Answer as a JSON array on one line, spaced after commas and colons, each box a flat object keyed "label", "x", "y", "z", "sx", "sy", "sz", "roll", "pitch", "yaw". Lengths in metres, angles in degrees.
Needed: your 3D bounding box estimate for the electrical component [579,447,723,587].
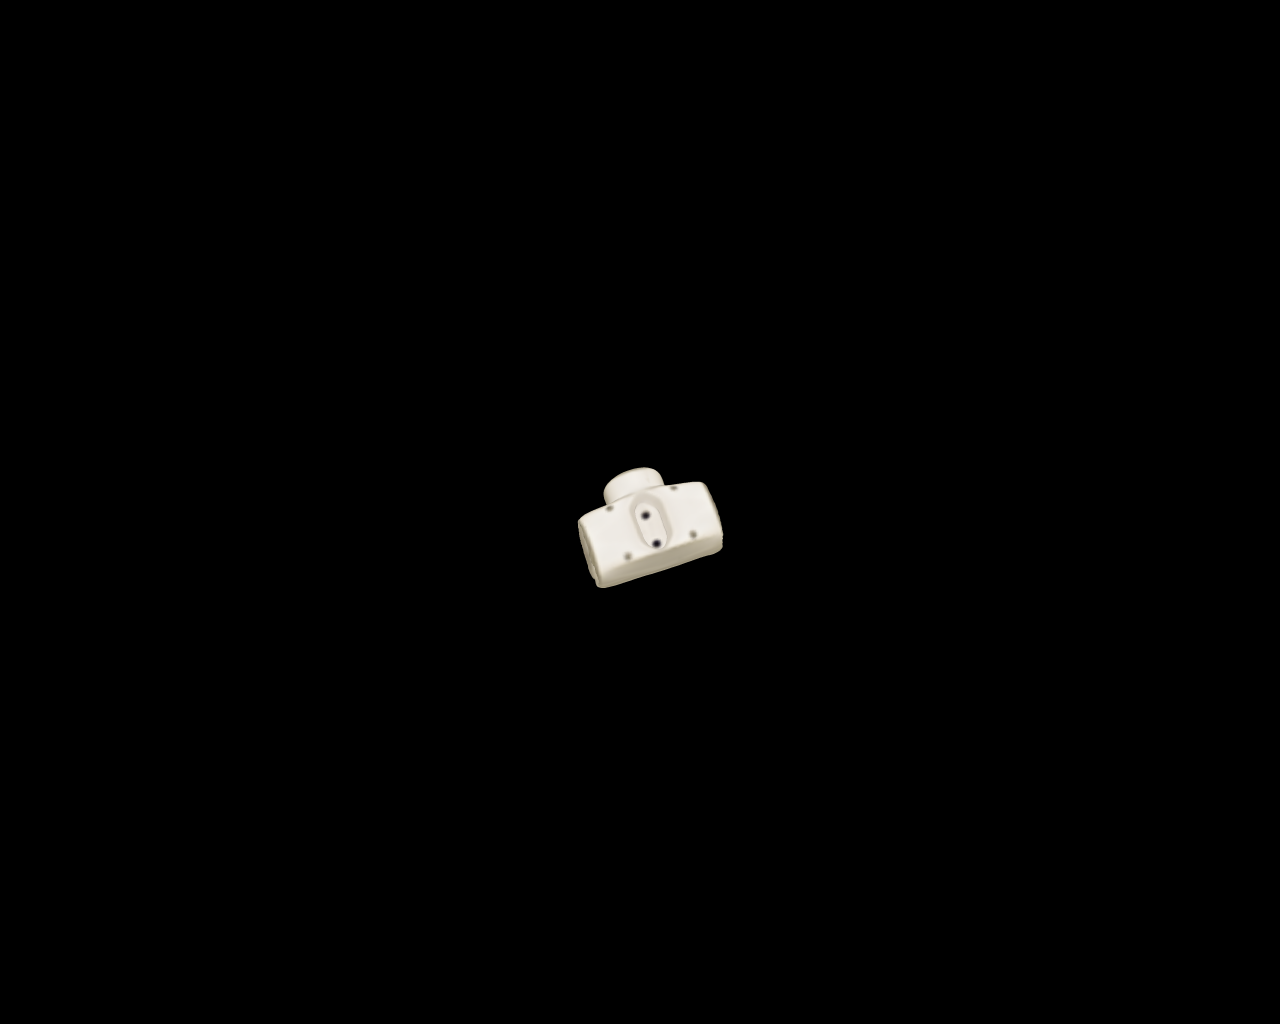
[{"label": "electrical component", "x": 0.001, "y": -0.003, "z": 0.650, "sx": 0.077, "sy": 0.079, "sz": 0.043, "roll": -17, "pitch": -22, "yaw": -7}]
